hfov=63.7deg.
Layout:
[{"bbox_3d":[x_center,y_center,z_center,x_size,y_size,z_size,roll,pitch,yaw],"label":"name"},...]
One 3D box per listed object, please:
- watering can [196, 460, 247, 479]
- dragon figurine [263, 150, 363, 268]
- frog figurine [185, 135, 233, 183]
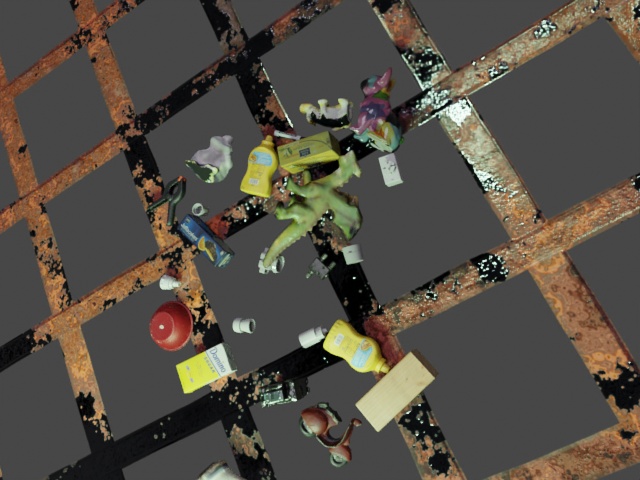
[{"bbox_3d":[-0.244,0.727,1.459,0.346,0.103,0.227,-45,69,9],"label":"watering can"},{"bbox_3d":[0.005,-0.076,1.513,0.243,0.121,0.411,19,88,13],"label":"dragon figurine"},{"bbox_3d":[-0.343,-0.270,1.686,0.137,0.120,0.163,4,47,29],"label":"frog figurine"}]
